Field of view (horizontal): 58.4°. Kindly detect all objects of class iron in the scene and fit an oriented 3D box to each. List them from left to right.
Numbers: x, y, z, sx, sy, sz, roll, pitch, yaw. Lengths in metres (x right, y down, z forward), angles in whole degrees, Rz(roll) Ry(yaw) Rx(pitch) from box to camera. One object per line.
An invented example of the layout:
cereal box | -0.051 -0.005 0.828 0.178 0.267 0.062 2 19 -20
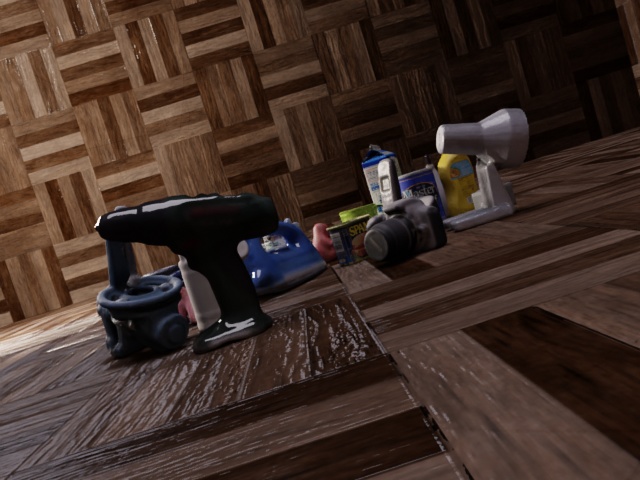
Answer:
iron | -0.082 0.022 1.128 0.118 0.141 0.259 -14 5 36

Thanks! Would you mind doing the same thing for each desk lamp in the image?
desk lamp | 0.332 -0.148 1.167 0.203 0.213 0.118 -18 4 -4

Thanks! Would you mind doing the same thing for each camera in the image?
camera | 0.130 -0.015 1.026 0.137 0.101 0.142 -21 5 -41

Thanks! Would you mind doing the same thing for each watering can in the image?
watering can | -0.166 0.036 0.905 0.172 0.194 0.101 -15 5 29

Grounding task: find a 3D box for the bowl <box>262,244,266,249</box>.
bowl | -0.162 0.057 1.469 0.167 0.075 0.167 -17 4 2

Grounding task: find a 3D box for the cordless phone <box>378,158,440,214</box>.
cordless phone | 0.176 -0.087 1.207 0.094 0.185 0.147 -20 5 -30

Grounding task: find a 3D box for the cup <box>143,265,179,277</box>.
cup | -0.378 0.116 1.443 0.091 0.095 0.118 -15 5 32

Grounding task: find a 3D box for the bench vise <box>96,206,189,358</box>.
bench vise | -0.300 0.068 0.858 0.206 0.220 0.122 -15 5 28

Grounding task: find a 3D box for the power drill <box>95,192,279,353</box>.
power drill | -0.154 0.035 0.760 0.230 0.208 0.075 -18 4 -13

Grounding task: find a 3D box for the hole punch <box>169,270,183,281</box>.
hole punch | -0.298 0.108 1.233 0.109 0.091 0.100 -21 6 -44

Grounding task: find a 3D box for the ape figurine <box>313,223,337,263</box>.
ape figurine | 0.012 0.005 1.321 0.076 0.092 0.077 -19 4 -24

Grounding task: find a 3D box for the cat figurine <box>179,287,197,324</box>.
cat figurine | -0.224 0.084 1.048 0.067 0.118 0.128 -15 5 25

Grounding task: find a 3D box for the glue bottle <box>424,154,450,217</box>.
glue bottle | 0.304 -0.142 1.506 0.037 0.173 0.078 -17 4 10
